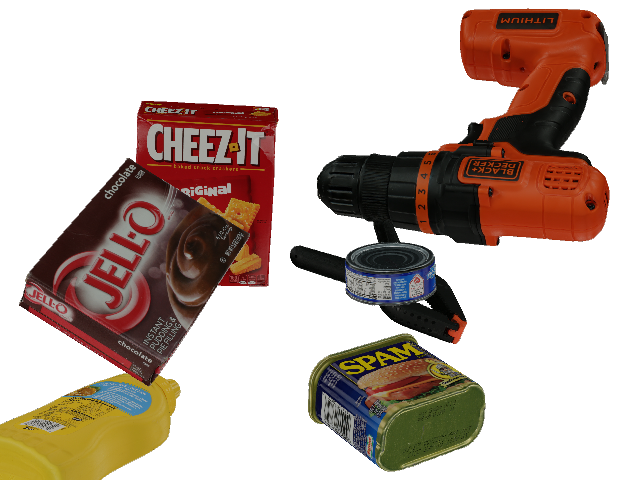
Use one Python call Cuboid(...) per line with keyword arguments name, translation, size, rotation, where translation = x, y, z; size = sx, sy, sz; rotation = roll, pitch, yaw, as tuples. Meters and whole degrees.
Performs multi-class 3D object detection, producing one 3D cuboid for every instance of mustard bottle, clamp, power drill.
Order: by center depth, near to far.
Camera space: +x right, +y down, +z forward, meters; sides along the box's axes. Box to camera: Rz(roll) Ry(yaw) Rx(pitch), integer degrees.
Cuboid(name="power drill", translation=(0.106, -0.077, 0.704), size=(0.185, 0.187, 0.057), rotation=(7, -39, 22))
Cuboid(name="mustard bottle", translation=(-0.178, 0.150, 0.855), size=(0.096, 0.058, 0.191), rotation=(5, 16, 30))
Cuboid(name="clamp", translation=(0.077, 0.047, 1.228), size=(0.164, 0.036, 0.210), rotation=(-18, 49, -37))

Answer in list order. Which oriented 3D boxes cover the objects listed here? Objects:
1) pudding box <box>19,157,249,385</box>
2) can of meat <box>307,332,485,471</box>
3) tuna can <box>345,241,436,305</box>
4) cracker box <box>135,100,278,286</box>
Cuboid(name="pudding box", translation=(-0.107, 0.016, 0.627), size=(0.090, 0.113, 0.039), rotation=(33, -44, -2))
Cuboid(name="can of meat", translation=(0.056, 0.116, 0.769), size=(0.101, 0.057, 0.084), rotation=(-12, 27, -33))
Cuboid(name="tuna can", translation=(0.065, 0.030, 0.999), size=(0.086, 0.034, 0.086), rotation=(-3, 19, 1))
Cuboid(name="cracker box", translation=(-0.137, -0.052, 1.278), size=(0.164, 0.214, 0.072), rotation=(2, 22, -5))
